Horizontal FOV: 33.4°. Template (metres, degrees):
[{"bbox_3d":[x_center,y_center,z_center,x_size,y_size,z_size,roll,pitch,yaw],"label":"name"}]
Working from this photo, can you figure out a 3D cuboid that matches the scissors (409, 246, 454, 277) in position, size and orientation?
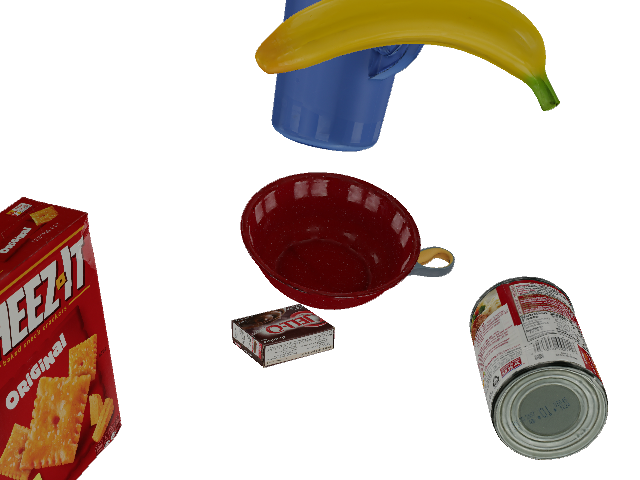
[{"bbox_3d":[0.081,0.026,1.261,0.201,0.016,0.096,-10,40,-45],"label":"scissors"}]

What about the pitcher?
[{"bbox_3d":[0.032,-0.210,1.013,0.145,0.243,0.149,11,18,0],"label":"pitcher"}]

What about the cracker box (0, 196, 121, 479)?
[{"bbox_3d":[-0.227,0.101,0.796,0.072,0.214,0.164,11,33,21],"label":"cracker box"}]

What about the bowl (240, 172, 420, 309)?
[{"bbox_3d":[0.006,0.010,0.962,0.162,0.055,0.162,5,43,-5],"label":"bowl"}]

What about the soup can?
[{"bbox_3d":[0.130,0.075,0.645,0.068,0.068,0.102,0,26,1],"label":"soup can"}]

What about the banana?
[{"bbox_3d":[0.059,-0.128,0.664,0.197,0.069,0.037,5,-18,-10],"label":"banana"}]

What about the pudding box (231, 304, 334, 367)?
[{"bbox_3d":[-0.050,0.127,1.433,0.113,0.039,0.090,-14,24,-29],"label":"pudding box"}]
